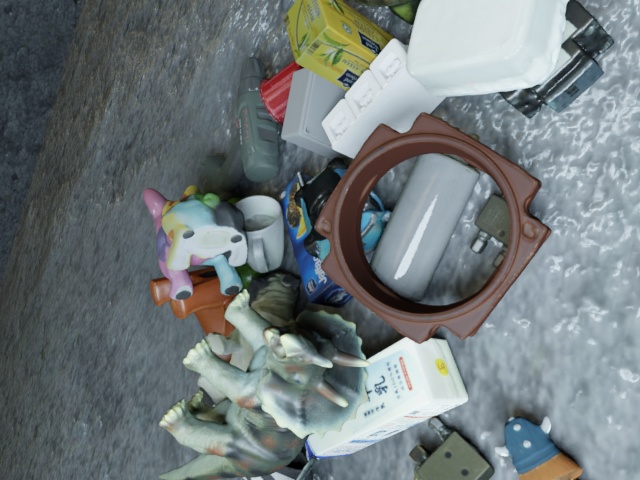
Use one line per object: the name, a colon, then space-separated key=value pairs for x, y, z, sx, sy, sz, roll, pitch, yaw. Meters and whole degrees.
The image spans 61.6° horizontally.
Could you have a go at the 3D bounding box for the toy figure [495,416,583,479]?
toy figure: x=0.211 y=0.229 z=0.471 sx=0.057 sy=0.064 sz=0.155 roll=91 pitch=162 yaw=-45

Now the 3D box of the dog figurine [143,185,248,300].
dog figurine: x=-0.190 y=-0.029 z=0.772 sx=0.219 sy=0.108 sz=0.191 roll=57 pitch=146 yaw=39

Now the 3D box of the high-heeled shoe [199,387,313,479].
high-heeled shoe: x=-0.102 y=0.275 z=0.769 sx=0.249 sy=0.086 sz=0.145 roll=46 pitch=135 yaw=26

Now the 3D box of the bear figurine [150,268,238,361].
bear figurine: x=-0.177 y=0.147 z=0.845 sx=0.120 sy=0.132 sz=0.195 roll=17 pitch=114 yaw=49

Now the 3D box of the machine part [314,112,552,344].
machine part: x=0.111 y=-0.012 z=0.556 sx=0.201 sy=0.087 sz=0.201 roll=37 pitch=104 yaw=18

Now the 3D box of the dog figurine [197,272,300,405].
dog figurine: x=-0.080 y=0.154 z=0.785 sx=0.121 sy=0.190 sz=0.172 roll=20 pitch=115 yaw=7

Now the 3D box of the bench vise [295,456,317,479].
bench vise: x=0.045 y=0.350 z=0.537 sx=0.241 sy=0.129 sz=0.223 roll=-24 pitch=87 yaw=42

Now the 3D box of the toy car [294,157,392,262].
toy car: x=0.036 y=-0.028 z=0.714 sx=0.109 sy=0.102 sz=0.162 roll=-42 pitch=40 yaw=16

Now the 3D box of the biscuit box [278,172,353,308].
biscuit box: x=-0.002 y=-0.002 z=0.781 sx=0.059 sy=0.062 sz=0.203 roll=-44 pitch=48 yaw=32

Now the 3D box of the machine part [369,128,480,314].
machine part: x=0.120 y=-0.017 z=0.639 sx=0.079 sy=0.079 sz=0.243 roll=35 pitch=104 yaw=48

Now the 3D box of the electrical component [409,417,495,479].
electrical component: x=0.137 y=0.247 z=0.562 sx=0.078 sy=0.045 sz=0.102 roll=-46 pitch=43 yaw=-12

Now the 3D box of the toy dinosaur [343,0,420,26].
toy dinosaur: x=0.086 y=-0.353 z=0.695 sx=0.472 sy=0.198 sz=0.105 roll=22 pitch=95 yaw=49

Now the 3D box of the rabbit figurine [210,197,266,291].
rabbit figurine: x=-0.164 y=0.033 z=0.915 sx=0.159 sy=0.121 sz=0.170 roll=-52 pitch=59 yaw=29

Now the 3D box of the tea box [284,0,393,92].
tea box: x=0.040 y=-0.261 z=0.738 sx=0.068 sy=0.169 sz=0.098 roll=-38 pitch=54 yaw=34

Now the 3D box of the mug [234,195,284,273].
mug: x=-0.087 y=0.005 z=0.815 sx=0.081 sy=0.107 sz=0.110 roll=-14 pitch=47 yaw=-4

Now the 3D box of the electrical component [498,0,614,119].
electrical component: x=0.239 y=-0.203 z=0.583 sx=0.115 sy=0.058 sz=0.134 roll=-45 pitch=48 yaw=32

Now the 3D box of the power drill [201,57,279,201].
power drill: x=-0.139 y=-0.178 z=0.958 sx=0.207 sy=0.086 sz=0.232 roll=-40 pitch=53 yaw=40

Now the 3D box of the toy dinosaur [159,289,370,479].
toy dinosaur: x=-0.071 y=0.205 z=0.629 sx=0.192 sy=0.131 sz=0.404 roll=32 pitch=126 yaw=12

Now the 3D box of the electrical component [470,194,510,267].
electrical component: x=0.205 y=-0.018 z=0.586 sx=0.063 sy=0.021 sz=0.094 roll=43 pitch=108 yaw=46
